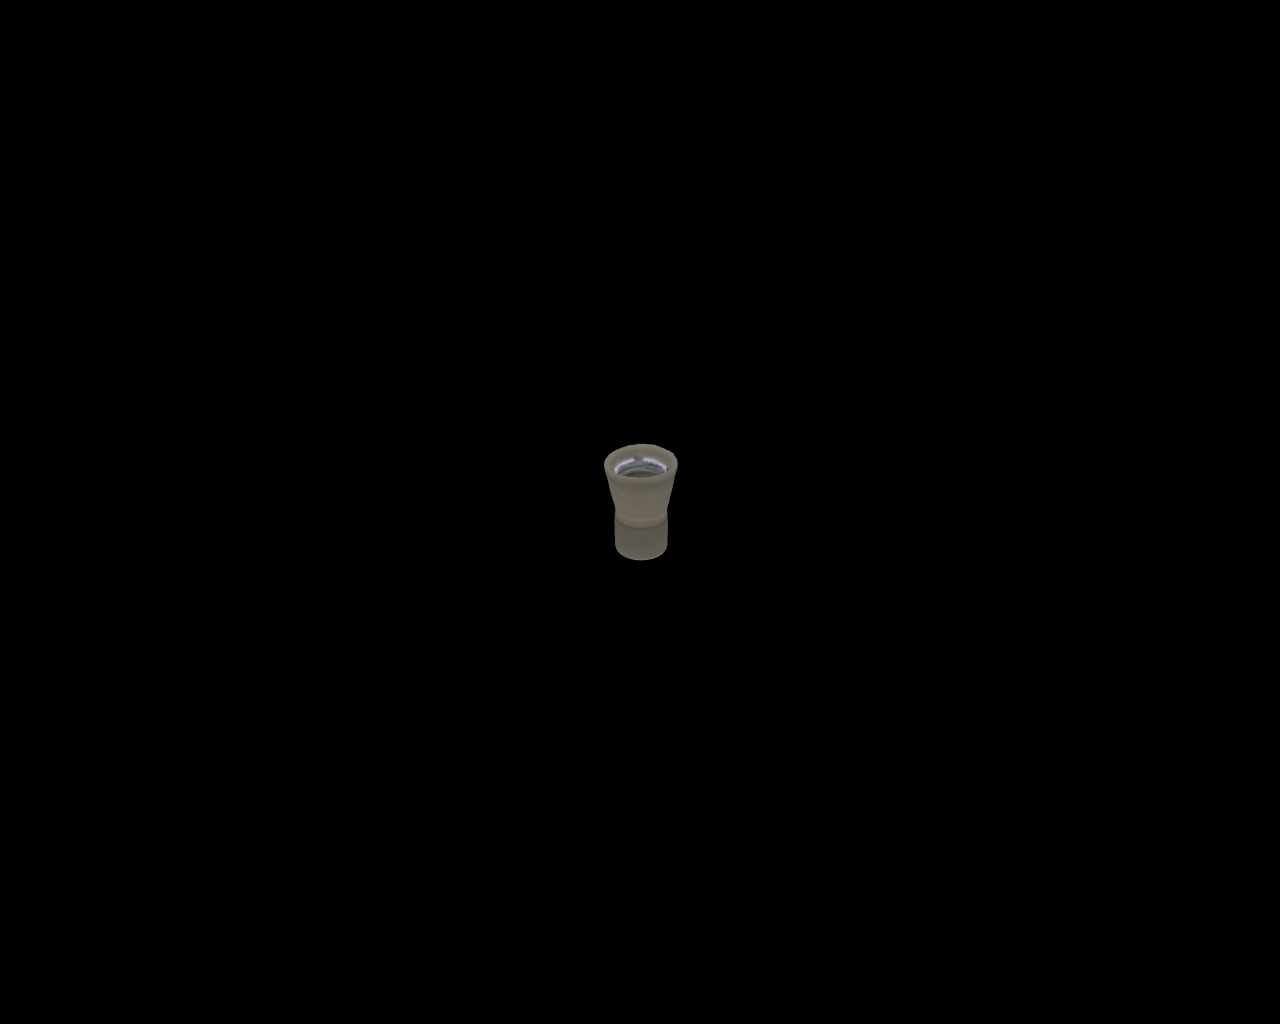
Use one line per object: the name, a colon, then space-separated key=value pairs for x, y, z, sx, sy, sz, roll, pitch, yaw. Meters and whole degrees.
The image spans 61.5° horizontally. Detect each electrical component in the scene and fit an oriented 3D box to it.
electrical component: x=0.001 y=-0.003 z=0.650 sx=0.044 sy=0.065 sz=0.044 roll=0 pitch=30 yaw=0
